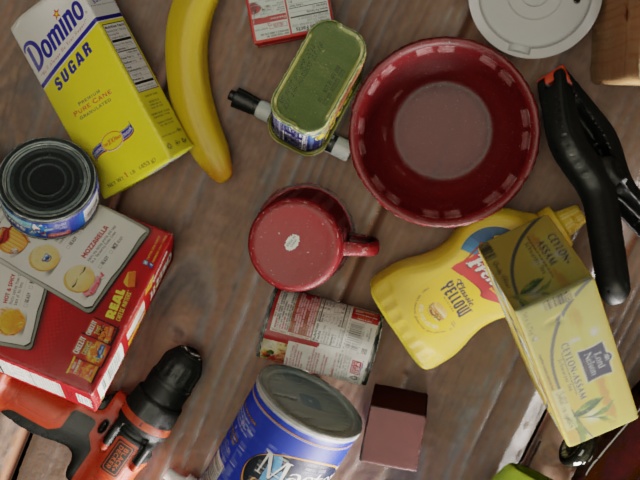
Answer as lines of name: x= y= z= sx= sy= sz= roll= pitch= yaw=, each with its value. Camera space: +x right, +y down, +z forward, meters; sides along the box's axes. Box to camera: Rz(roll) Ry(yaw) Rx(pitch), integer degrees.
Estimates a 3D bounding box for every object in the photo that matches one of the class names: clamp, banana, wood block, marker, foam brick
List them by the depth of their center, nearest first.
wood block: x=0.271 y=-0.164 z=0.822 sx=0.090 sy=0.206 sz=0.091 roll=1 pitch=98 yaw=5
clamp: x=0.244 y=-0.048 z=0.900 sx=0.036 sy=0.164 sz=0.210 roll=-31 pitch=72 yaw=37
banana: x=-0.105 y=-0.150 z=0.939 sx=0.070 sy=0.037 sz=0.198 roll=12 pitch=106 yaw=33
foam brick: x=0.067 y=0.166 z=0.953 sx=0.051 sy=0.078 sz=0.053 roll=11 pitch=99 yaw=5
marker: x=-0.027 y=-0.104 z=0.954 sx=0.121 sy=0.020 sz=0.020 roll=26 pitch=99 yaw=1

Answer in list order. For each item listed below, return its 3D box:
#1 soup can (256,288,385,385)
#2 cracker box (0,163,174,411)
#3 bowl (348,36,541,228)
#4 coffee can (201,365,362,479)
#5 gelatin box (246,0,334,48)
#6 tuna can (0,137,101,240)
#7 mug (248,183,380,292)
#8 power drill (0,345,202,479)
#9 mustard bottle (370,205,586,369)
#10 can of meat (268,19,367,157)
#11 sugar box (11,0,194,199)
soup can: x=0.001 y=0.085 z=0.953 sx=0.102 sy=0.068 sz=0.068 roll=15 pitch=99 yaw=3
cracker box: x=-0.258 y=0.034 z=0.937 sx=0.213 sy=0.072 sz=0.164 roll=22 pitch=65 yaw=3
bowl: x=0.107 y=-0.093 z=0.924 sx=0.162 sy=0.055 sz=0.162 roll=1 pitch=98 yaw=6
coffee can: x=-0.040 y=0.197 z=0.947 sx=0.103 sy=0.102 sz=0.140 roll=29 pitch=107 yaw=1
gelatin box: x=-0.029 y=-0.219 z=0.934 sx=0.073 sy=0.030 sz=0.089 roll=-10 pitch=97 yaw=6
tuna can: x=-0.233 y=-0.045 z=0.916 sx=0.086 sy=0.034 sz=0.086 roll=3 pitch=64 yaw=-6
mug: x=-0.006 y=0.001 z=0.935 sx=0.117 sy=0.081 sz=0.093 roll=9 pitch=99 yaw=4
power drill: x=-0.223 y=0.137 z=0.989 sx=0.187 sy=0.057 sz=0.184 roll=35 pitch=97 yaw=1
mustard bottle: x=0.146 y=0.027 z=0.936 sx=0.192 sy=0.058 sz=0.096 roll=-32 pitch=100 yaw=8
can of meat: x=-0.002 y=-0.129 z=0.904 sx=0.057 sy=0.084 sz=0.102 roll=28 pitch=84 yaw=1
sugar box: x=-0.193 y=-0.135 z=0.940 sx=0.093 sy=0.048 sz=0.176 roll=-26 pitch=97 yaw=32
